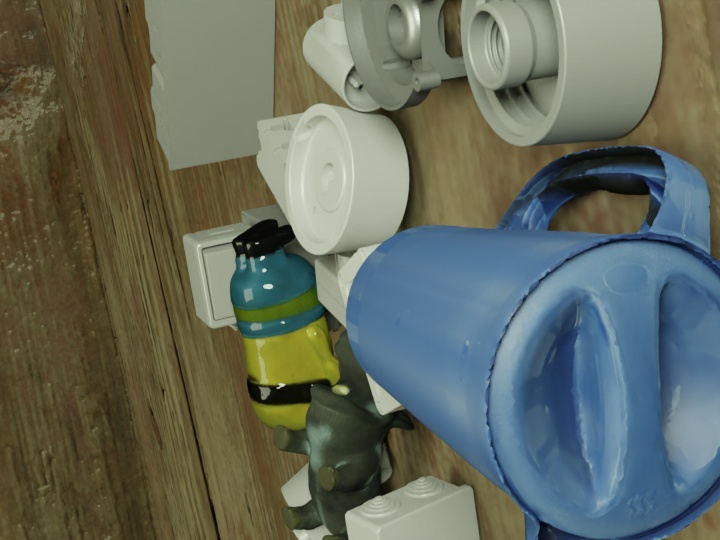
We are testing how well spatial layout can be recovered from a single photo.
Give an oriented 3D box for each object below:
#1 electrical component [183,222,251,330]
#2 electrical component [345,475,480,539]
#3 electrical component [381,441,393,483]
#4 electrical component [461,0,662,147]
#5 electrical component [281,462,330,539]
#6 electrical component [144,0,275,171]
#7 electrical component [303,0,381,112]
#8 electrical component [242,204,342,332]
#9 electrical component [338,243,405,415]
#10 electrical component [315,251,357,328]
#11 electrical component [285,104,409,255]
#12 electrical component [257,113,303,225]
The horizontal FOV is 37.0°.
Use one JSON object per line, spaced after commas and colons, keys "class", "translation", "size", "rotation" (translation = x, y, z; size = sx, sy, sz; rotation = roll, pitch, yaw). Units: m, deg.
{"class": "electrical component", "translation": [-0.118, 0.011, 0.977], "size": [0.061, 0.062, 0.096], "rotation": [-155, 54, -65]}
{"class": "electrical component", "translation": [0.040, 0.208, 0.793], "size": [0.048, 0.100, 0.099], "rotation": [9, 111, 55]}
{"class": "electrical component", "translation": [-0.003, 0.144, 0.948], "size": [0.079, 0.044, 0.077], "rotation": [103, 148, -51]}
{"class": "electrical component", "translation": [0.087, -0.110, 0.515], "size": [0.108, 0.060, 0.108], "rotation": [167, 90, -71]}
{"class": "electrical component", "translation": [-0.029, 0.229, 0.986], "size": [0.108, 0.060, 0.108], "rotation": [53, 176, 5]}
{"class": "electrical component", "translation": [-0.141, -0.196, 1.017], "size": [0.060, 0.105, 0.186], "rotation": [-122, 27, -42]}
{"class": "electrical component", "translation": [-0.007, -0.164, 0.764], "size": [0.077, 0.043, 0.079], "rotation": [-128, 31, -49]}
{"class": "electrical component", "translation": [-0.064, -0.002, 1.004], "size": [0.109, 0.056, 0.108], "rotation": [-152, 51, -65]}
{"class": "electrical component", "translation": [0.034, 0.038, 0.759], "size": [0.078, 0.057, 0.113], "rotation": [133, 122, -67]}
{"class": "electrical component", "translation": [0.000, 0.000, 0.843], "size": [0.083, 0.047, 0.075], "rotation": [-139, 40, -59]}
{"class": "electrical component", "translation": [-0.005, -0.065, 0.784], "size": [0.108, 0.060, 0.108], "rotation": [4, 94, 61]}
{"class": "electrical component", "translation": [-0.045, -0.086, 0.898], "size": [0.050, 0.056, 0.089], "rotation": [96, 153, -43]}
